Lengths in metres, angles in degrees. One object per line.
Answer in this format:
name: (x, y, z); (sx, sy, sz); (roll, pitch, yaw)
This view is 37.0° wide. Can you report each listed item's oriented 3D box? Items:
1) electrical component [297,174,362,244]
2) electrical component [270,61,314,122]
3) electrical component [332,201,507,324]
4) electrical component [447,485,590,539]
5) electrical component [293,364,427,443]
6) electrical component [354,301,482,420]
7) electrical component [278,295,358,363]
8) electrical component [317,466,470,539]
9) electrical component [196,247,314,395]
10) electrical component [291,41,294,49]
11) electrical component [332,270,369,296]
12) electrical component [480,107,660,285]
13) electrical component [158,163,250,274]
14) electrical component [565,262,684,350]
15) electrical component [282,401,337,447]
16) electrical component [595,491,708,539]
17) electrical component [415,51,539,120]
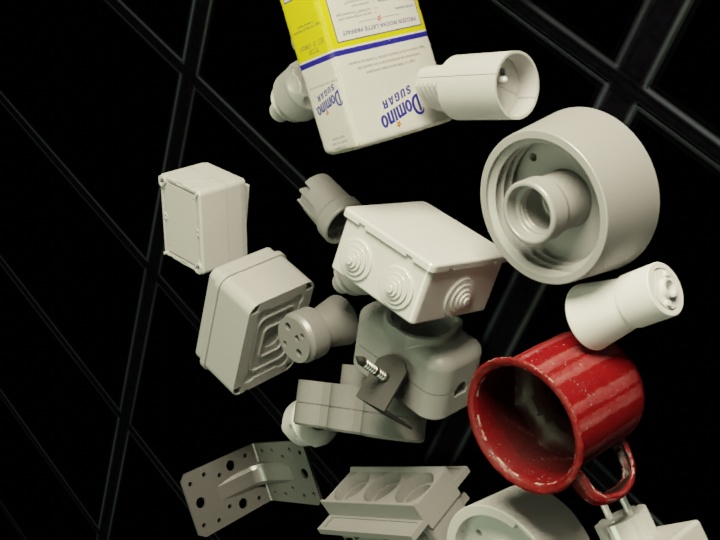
electrical component: (-0.024, -0.050, 0.860); (0.046, 0.040, 0.040); (48, 137, 33)
electrical component: (-0.050, -0.136, 0.846); (0.062, 0.043, 0.043); (-29, 84, 53)
electrical component: (0.041, -0.006, 0.756); (0.100, 0.100, 0.048); (35, 118, 35)
electrical component: (0.123, 0.210, 0.787); (0.108, 0.060, 0.108); (24, 124, 42)
electrical component: (0.002, 0.098, 0.889); (0.138, 0.052, 0.073); (0, 80, 49)
electrical component: (0.043, 0.061, 0.818); (0.095, 0.054, 0.059); (34, 130, 36)
electrical component: (-0.035, 0.050, 0.904); (0.045, 0.055, 0.045); (24, 124, 42)
electrical component: (0.033, 0.199, 0.880); (0.121, 0.079, 0.063); (-13, 115, 51)
electrical component: (-0.095, 0.044, 0.956); (0.057, 0.078, 0.113); (40, 133, 27)
electrical component: (-0.017, -0.171, 0.792); (0.062, 0.048, 0.048); (33, 130, 27)
electrical component: (0.000, 0.000, 0.851); (0.062, 0.043, 0.043); (-37, 78, 52)
electrical component: (0.124, -0.043, 0.671); (0.108, 0.060, 0.108); (24, 124, 42)
electrical component: (-0.139, -0.043, 0.980); (0.062, 0.061, 0.096); (26, 125, 41)
electrical component: (0.166, 0.020, 0.667); (0.065, 0.044, 0.044); (-27, 85, 47)
electrical component: (-0.051, 0.138, 0.974); (0.062, 0.048, 0.048); (-28, 85, 58)
electrical component: (0.181, 0.181, 0.716); (0.083, 0.047, 0.075); (-31, 83, 51)
electrical component: (0.073, -0.120, 0.709); (0.081, 0.043, 0.043); (8, 113, 48)
